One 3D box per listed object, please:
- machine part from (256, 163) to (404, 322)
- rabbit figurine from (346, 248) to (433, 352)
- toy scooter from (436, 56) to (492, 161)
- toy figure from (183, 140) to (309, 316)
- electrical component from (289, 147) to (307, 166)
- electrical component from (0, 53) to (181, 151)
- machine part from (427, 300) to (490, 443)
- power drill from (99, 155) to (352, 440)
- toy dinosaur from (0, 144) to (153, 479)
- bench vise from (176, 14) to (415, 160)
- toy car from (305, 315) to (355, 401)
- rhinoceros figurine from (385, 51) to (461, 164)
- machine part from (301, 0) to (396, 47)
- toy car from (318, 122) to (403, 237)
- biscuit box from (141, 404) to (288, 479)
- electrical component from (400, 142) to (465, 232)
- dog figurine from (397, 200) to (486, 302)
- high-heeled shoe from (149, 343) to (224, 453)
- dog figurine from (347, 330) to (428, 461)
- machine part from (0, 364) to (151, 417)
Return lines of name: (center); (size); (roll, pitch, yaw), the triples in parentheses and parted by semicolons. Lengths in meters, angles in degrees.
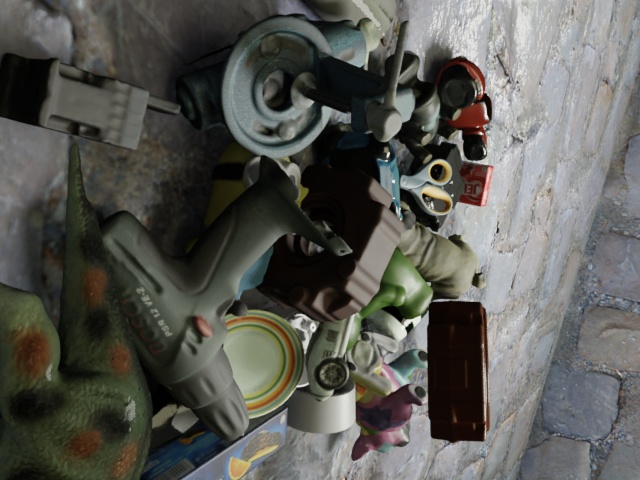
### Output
machine part: (-0.001, -0.002, 0.582); (0.056, 0.180, 0.179); (41, 71, -48)
rabbit figurine: (0.054, 0.084, 0.743); (0.170, 0.121, 0.158); (-49, 136, -14)
toy scooter: (0.248, -0.234, 0.899); (0.183, 0.075, 0.135); (60, 36, -35)
toy figure: (-0.083, -0.015, 0.540); (0.082, 0.089, 0.180); (-5, 118, -67)
electrical component: (-0.041, -0.113, 0.603); (0.063, 0.021, 0.094); (37, 75, -53)
electrical component: (-0.164, -0.096, 0.397); (0.119, 0.075, 0.047); (9, 97, -58)
machine part: (0.215, 0.195, 0.825); (0.201, 0.087, 0.201); (30, 59, -73)
power drill: (-0.075, 0.043, 0.475); (0.207, 0.086, 0.232); (-37, 107, 5)
toy dinosaur: (-0.191, 0.154, 0.365); (0.192, 0.131, 0.404); (31, 87, -24)
bench vise: (0.001, -0.139, 0.477); (0.223, 0.241, 0.128); (-18, 124, -31)
toy car: (0.020, 0.090, 0.635); (0.073, 0.056, 0.201); (-90, -165, -85)
rhinoceros figurine: (0.131, -0.183, 0.736); (0.073, 0.112, 0.190); (-40, 157, 3)
machine part: (0.011, -0.273, 0.555); (0.243, 0.079, 0.079); (17, 91, -55)
toy car: (0.051, -0.070, 0.694); (0.103, 0.109, 0.161); (-30, 119, -72)
biscuit box: (-0.124, 0.248, 0.617); (0.202, 0.059, 0.062); (-19, 121, -49)
electrical component: (0.195, -0.097, 0.906); (0.134, 0.058, 0.114); (-61, 146, -14)
dog figurine: (0.161, 0.013, 0.817); (0.190, 0.173, 0.121); (45, 57, -60)
high-heeled shoe: (-0.190, 0.162, 0.504); (0.145, 0.086, 0.249); (32, 59, -25)
dog figurine: (0.078, 0.263, 0.867); (0.108, 0.191, 0.219); (-79, -168, -52)
machine part: (-0.207, 0.116, 0.466); (0.139, 0.039, 0.084); (-22, 114, -46)
